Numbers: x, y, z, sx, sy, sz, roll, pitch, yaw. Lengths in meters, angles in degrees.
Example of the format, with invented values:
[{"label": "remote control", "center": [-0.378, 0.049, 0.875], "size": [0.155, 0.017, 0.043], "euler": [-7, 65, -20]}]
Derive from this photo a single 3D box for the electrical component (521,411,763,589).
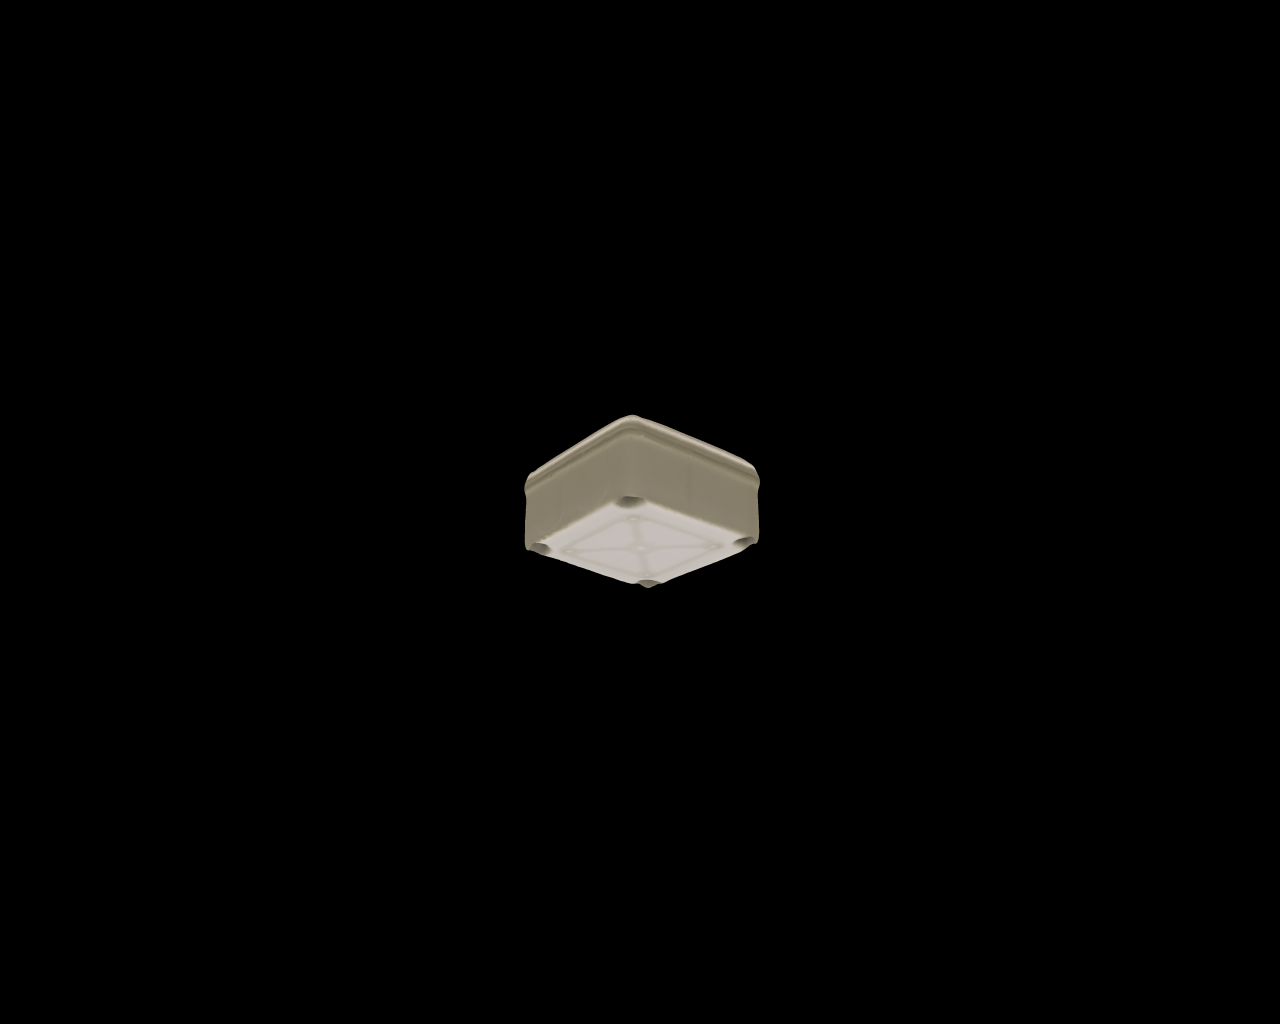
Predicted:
[{"label": "electrical component", "center": [0.001, -0.003, 0.650], "size": [0.109, 0.056, 0.108], "euler": [20, -32, -36]}]
